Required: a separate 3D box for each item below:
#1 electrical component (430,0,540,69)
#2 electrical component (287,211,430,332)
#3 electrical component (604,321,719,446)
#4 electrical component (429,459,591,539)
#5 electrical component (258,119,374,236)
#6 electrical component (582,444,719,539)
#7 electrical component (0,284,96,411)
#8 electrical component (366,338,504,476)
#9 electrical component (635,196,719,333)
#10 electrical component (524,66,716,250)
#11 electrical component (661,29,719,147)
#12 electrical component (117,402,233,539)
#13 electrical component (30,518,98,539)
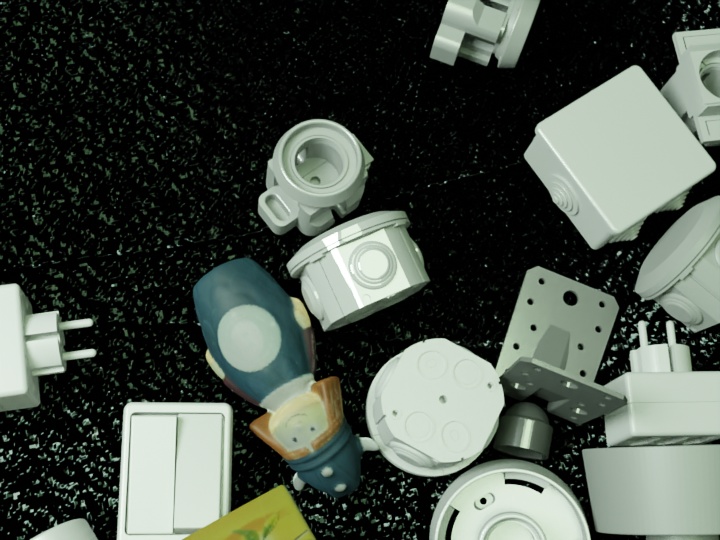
[{"bbox_3d":[0.088,-0.172,0.733,0.057,0.058,0.078,20,72,3],"label":"electrical component"},{"bbox_3d":[0.000,0.000,0.659,0.080,0.080,0.051,-23,82,-13],"label":"electrical component"},{"bbox_3d":[0.191,0.069,0.677,0.066,0.047,0.076,0,73,-7],"label":"electrical component"},{"bbox_3d":[0.091,0.163,0.640,0.099,0.064,0.099,-1,80,5],"label":"electrical component"},{"bbox_3d":[-0.027,-0.061,0.685,0.078,0.057,0.058,-36,80,-16],"label":"electrical component"},{"bbox_3d":[0.187,0.134,0.628,0.108,0.108,0.060,0,79,-7],"label":"electrical component"},{"bbox_3d":[-0.196,0.045,0.637,0.077,0.047,0.065,-7,74,-9],"label":"electrical component"},{"bbox_3d":[0.046,0.083,0.653,0.080,0.051,0.080,2,73,-7],"label":"electrical component"},{"bbox_3d":[0.219,-0.003,0.687,0.051,0.080,0.080,39,73,0],"label":"electrical component"},{"bbox_3d":[0.170,-0.073,0.717,0.100,0.048,0.099,-32,79,-15],"label":"electrical component"},{"bbox_3d":[0.237,-0.120,0.732,0.042,0.063,0.081,-6,74,-10],"label":"electrical component"},{"bbox_3d":[-0.105,0.125,0.616,0.062,0.061,0.096,1,73,-7],"label":"electrical component"},{"bbox_3d":[-0.166,0.171,0.599,0.055,0.055,0.047,-28,75,-14],"label":"electrical component"}]
